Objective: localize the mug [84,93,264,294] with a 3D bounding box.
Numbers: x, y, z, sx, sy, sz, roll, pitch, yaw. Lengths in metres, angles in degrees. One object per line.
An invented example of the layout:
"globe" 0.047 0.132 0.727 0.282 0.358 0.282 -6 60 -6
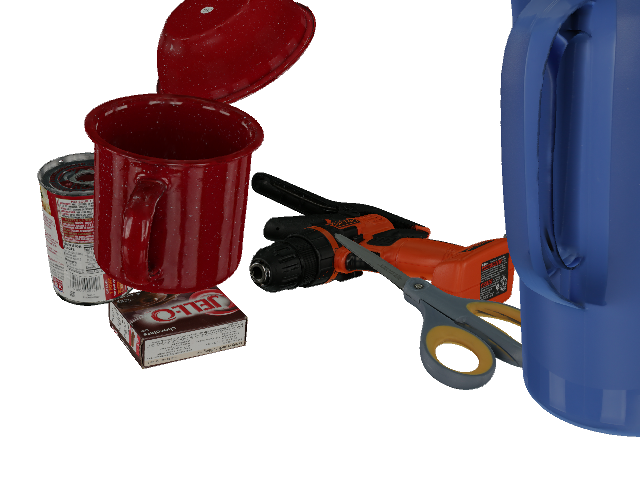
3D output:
"mug" -0.081 -0.019 0.563 0.093 0.081 0.117 8 28 2

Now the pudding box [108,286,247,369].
"pudding box" -0.140 0.080 1.049 0.113 0.039 0.090 -12 29 -28

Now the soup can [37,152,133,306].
"soup can" -0.181 -0.008 0.834 0.068 0.102 0.068 0 30 0

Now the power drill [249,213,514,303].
"power drill" 0.057 0.020 0.917 0.188 0.057 0.184 12 20 36

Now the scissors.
"scissors" 0.062 0.047 0.725 0.202 0.016 0.096 22 38 33

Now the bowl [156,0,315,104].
"bowl" -0.088 -0.187 0.961 0.162 0.162 0.055 0 -44 34

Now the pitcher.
"pitcher" 0.153 -0.024 0.541 0.149 0.243 0.145 -3 21 -1

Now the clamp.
"clamp" 0.022 -0.018 1.190 0.210 0.036 0.164 15 21 -7
